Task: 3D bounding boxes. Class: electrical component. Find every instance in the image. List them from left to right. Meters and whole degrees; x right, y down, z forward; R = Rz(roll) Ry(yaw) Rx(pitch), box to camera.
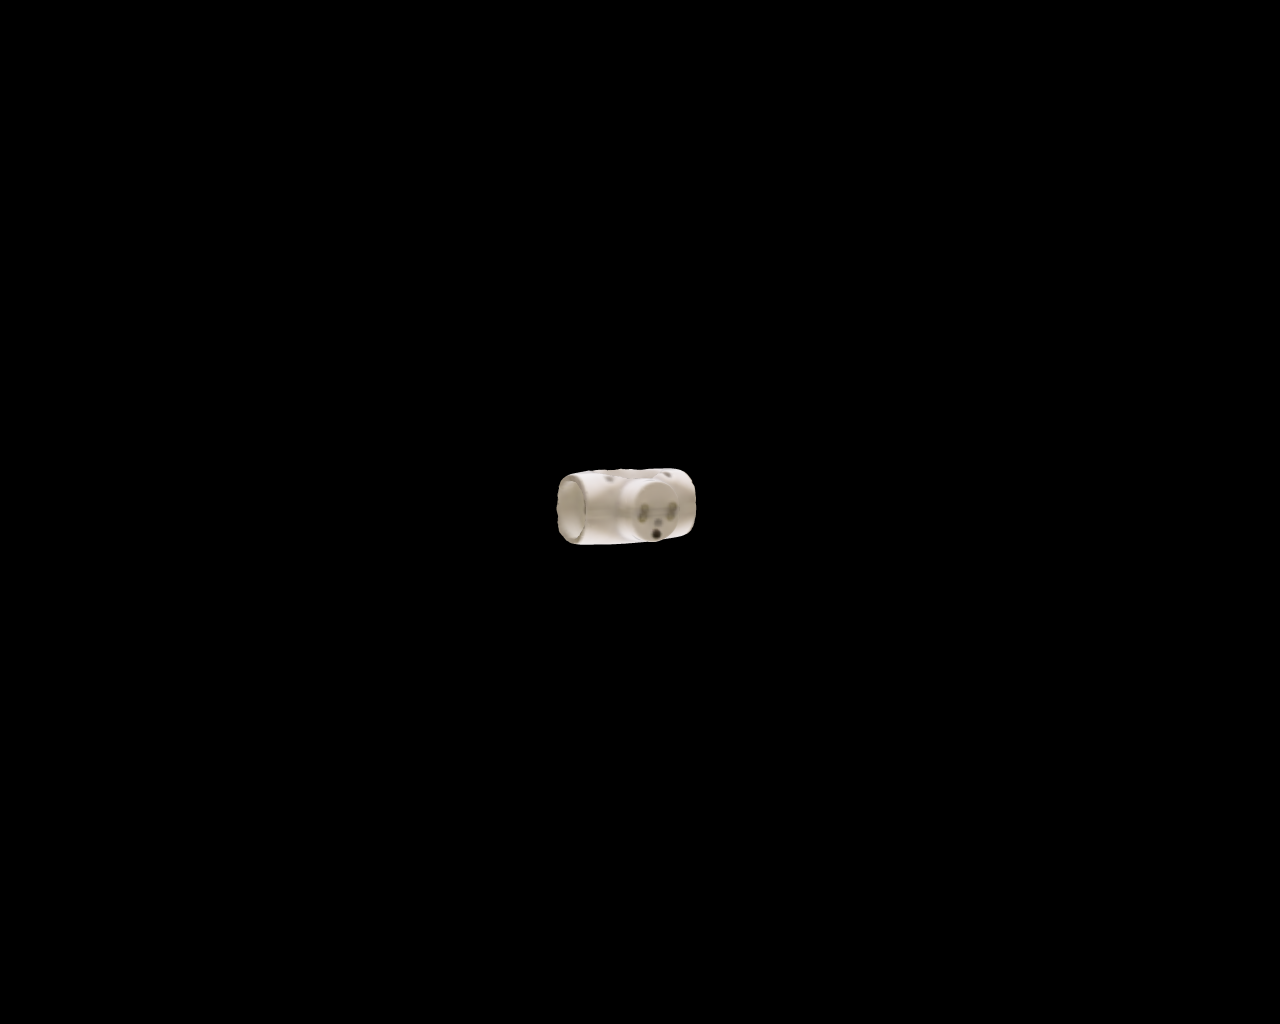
[{"bbox_3d":[0.001,-0.003,0.650,0.077,0.044,0.079,-4,8,-29],"label":"electrical component"}]
